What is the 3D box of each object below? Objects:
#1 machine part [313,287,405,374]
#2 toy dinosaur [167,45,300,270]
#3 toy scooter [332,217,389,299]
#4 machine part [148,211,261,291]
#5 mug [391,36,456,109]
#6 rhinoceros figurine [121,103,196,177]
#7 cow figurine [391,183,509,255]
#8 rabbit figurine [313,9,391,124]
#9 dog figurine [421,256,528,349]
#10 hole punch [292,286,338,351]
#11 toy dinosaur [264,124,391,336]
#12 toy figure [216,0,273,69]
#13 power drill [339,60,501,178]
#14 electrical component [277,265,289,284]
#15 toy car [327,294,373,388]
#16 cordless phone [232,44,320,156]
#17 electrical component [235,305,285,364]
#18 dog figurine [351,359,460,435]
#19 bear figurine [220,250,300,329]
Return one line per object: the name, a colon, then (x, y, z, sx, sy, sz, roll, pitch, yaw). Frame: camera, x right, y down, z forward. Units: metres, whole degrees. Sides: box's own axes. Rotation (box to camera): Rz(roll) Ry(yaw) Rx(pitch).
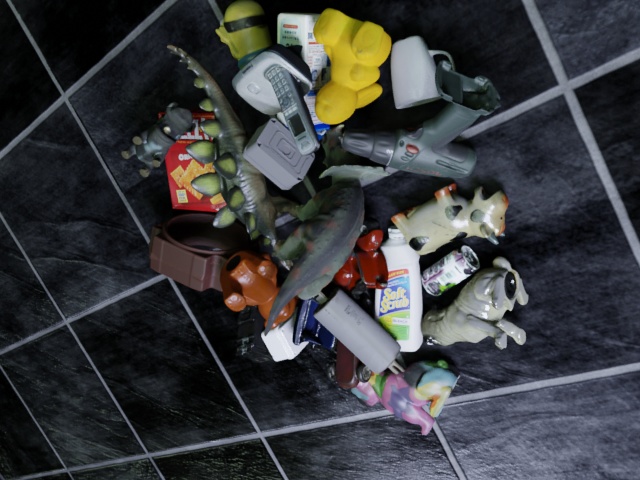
machine part: (0.071, 0.173, 1.037, 0.243, 0.079, 0.079, 45, 124, -3)
toy dinosaur: (-0.154, -0.146, 1.034, 0.105, 0.198, 0.470, -11, 107, 37)
toy scooter: (0.081, 0.056, 1.035, 0.183, 0.075, 0.135, -57, 45, 47)
machine part: (-0.245, 0.016, 1.152, 0.201, 0.201, 0.087, 22, 118, 18)
mug: (0.165, -0.282, 0.888, 0.110, 0.081, 0.107, -11, 98, 34)
rhinoceros figurine: (-0.318, -0.201, 1.076, 0.190, 0.112, 0.073, -25, 112, 45)
cow figurine: (0.240, -0.034, 0.952, 0.195, 0.085, 0.127, -28, 90, 31)
rabbit figurine: (0.041, -0.277, 0.907, 0.122, 0.162, 0.173, 23, 98, 15)
dog figurine: (0.271, 0.118, 1.002, 0.191, 0.121, 0.172, -1, 77, 46)
hole punch: (-0.018, 0.164, 1.120, 0.116, 0.092, 0.142, -173, 93, -68)
toy dinosaur: (0.018, -0.024, 0.947, 0.131, 0.405, 0.192, 26, 145, -15)
toy figure: (-0.119, -0.354, 1.003, 0.089, 0.082, 0.180, -20, 97, 24)
power drill: (0.167, -0.180, 0.857, 0.232, 0.086, 0.207, 16, 142, -12)
electrical component: (-0.108, 0.109, 1.171, 0.048, 0.119, 0.074, 27, 118, 15)
toy car: (0.066, 0.205, 1.121, 0.089, 0.053, 0.202, -11, 66, 37)
cordless phone: (-0.063, -0.223, 0.913, 0.147, 0.089, 0.184, -18, 93, 51)
electrical component: (-0.124, 0.216, 1.217, 0.058, 0.134, 0.115, -19, 59, 35)
dog figurine: (0.160, 0.292, 1.122, 0.219, 0.108, 0.191, 26, 122, 18)
bear figurine: (-0.106, 0.111, 1.056, 0.120, 0.132, 0.195, -43, 122, -5)
